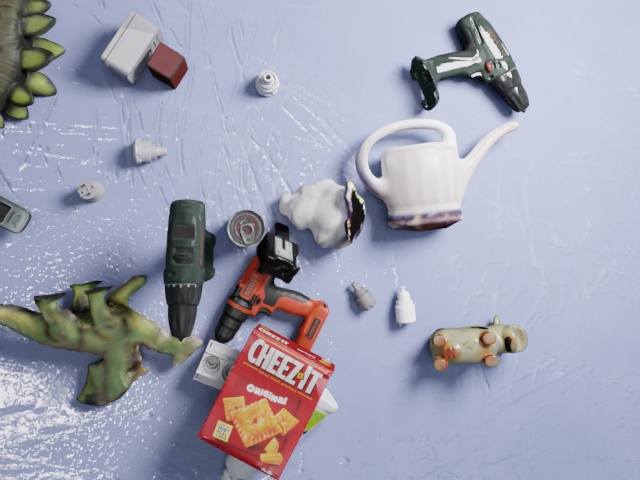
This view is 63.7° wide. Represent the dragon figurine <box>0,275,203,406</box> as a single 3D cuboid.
[{"bbox_3d":[-0.424,0.197,0.943,0.411,0.123,0.241,-10,99,-7],"label":"dragon figurine"}]

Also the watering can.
[{"bbox_3d":[0.244,-0.134,1.030,0.348,0.104,0.224,-6,92,-7],"label":"watering can"}]

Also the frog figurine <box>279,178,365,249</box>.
[{"bbox_3d":[0.003,-0.051,1.014,0.159,0.124,0.136,-1,101,28],"label":"frog figurine"}]
